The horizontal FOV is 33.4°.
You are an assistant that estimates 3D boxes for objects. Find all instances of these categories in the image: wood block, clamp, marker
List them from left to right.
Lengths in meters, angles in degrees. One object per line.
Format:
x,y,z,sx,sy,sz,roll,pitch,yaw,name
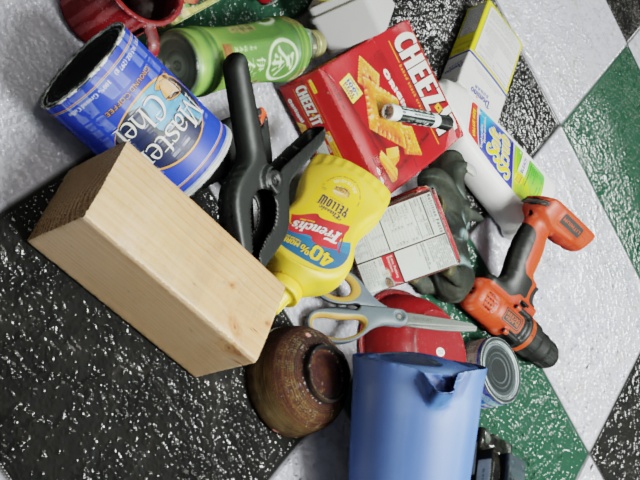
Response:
-0.139,0.022,0.942,0.206,0.091,0.090,44,48,-27,wood block
-0.083,-0.058,1.074,0.120,0.039,0.171,57,44,-32,clamp
-0.052,-0.059,1.053,0.164,0.036,0.210,26,65,-52,clamp
0.114,-0.140,1.221,0.120,0.020,0.020,2,74,-48,marker

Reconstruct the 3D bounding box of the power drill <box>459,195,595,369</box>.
0.275,0.052,1.357,0.184,0.057,0.187,39,74,-33,power drill

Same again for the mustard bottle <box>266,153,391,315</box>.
-0.007,0.001,1.100,0.096,0.058,0.191,30,57,3,mustard bottle

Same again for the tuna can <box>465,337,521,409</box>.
0.209,0.162,1.309,0.086,0.034,0.086,19,62,-42,tuna can

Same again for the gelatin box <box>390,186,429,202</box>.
0.103,-0.010,1.228,0.030,0.073,0.089,-12,84,-50,gelatin box

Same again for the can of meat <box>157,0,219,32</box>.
-0.146,-0.264,1.068,0.101,0.058,0.084,-43,111,-46,can of meat

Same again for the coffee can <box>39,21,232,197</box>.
-0.163,-0.109,0.955,0.140,0.103,0.102,44,48,-27,coffee can

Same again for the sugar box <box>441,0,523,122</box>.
0.221,-0.238,1.463,0.093,0.048,0.176,46,51,-26,sugar box

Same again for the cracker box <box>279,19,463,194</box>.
0.067,-0.148,1.242,0.213,0.072,0.164,-38,105,-48,cracker box

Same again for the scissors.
0.072,0.068,1.157,0.201,0.016,0.096,-6,67,-25,scissors

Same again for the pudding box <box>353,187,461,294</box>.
0.089,0.002,1.179,0.039,0.113,0.090,-23,93,-79,pudding box

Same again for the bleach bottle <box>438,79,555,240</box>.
0.204,-0.116,1.387,0.250,0.068,0.102,43,54,-24,bleach bottle

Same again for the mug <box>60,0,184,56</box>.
-0.183,-0.216,0.989,0.093,0.082,0.117,-22,92,-49,mug

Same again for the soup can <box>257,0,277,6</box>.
-0.080,-0.308,1.145,0.102,0.069,0.068,30,55,-36,soup can

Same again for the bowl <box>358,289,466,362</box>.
0.116,0.129,1.205,0.161,0.055,0.162,19,63,-42,bowl

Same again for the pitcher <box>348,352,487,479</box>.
0.085,0.232,1.059,0.149,0.145,0.243,7,88,-58,pitcher
